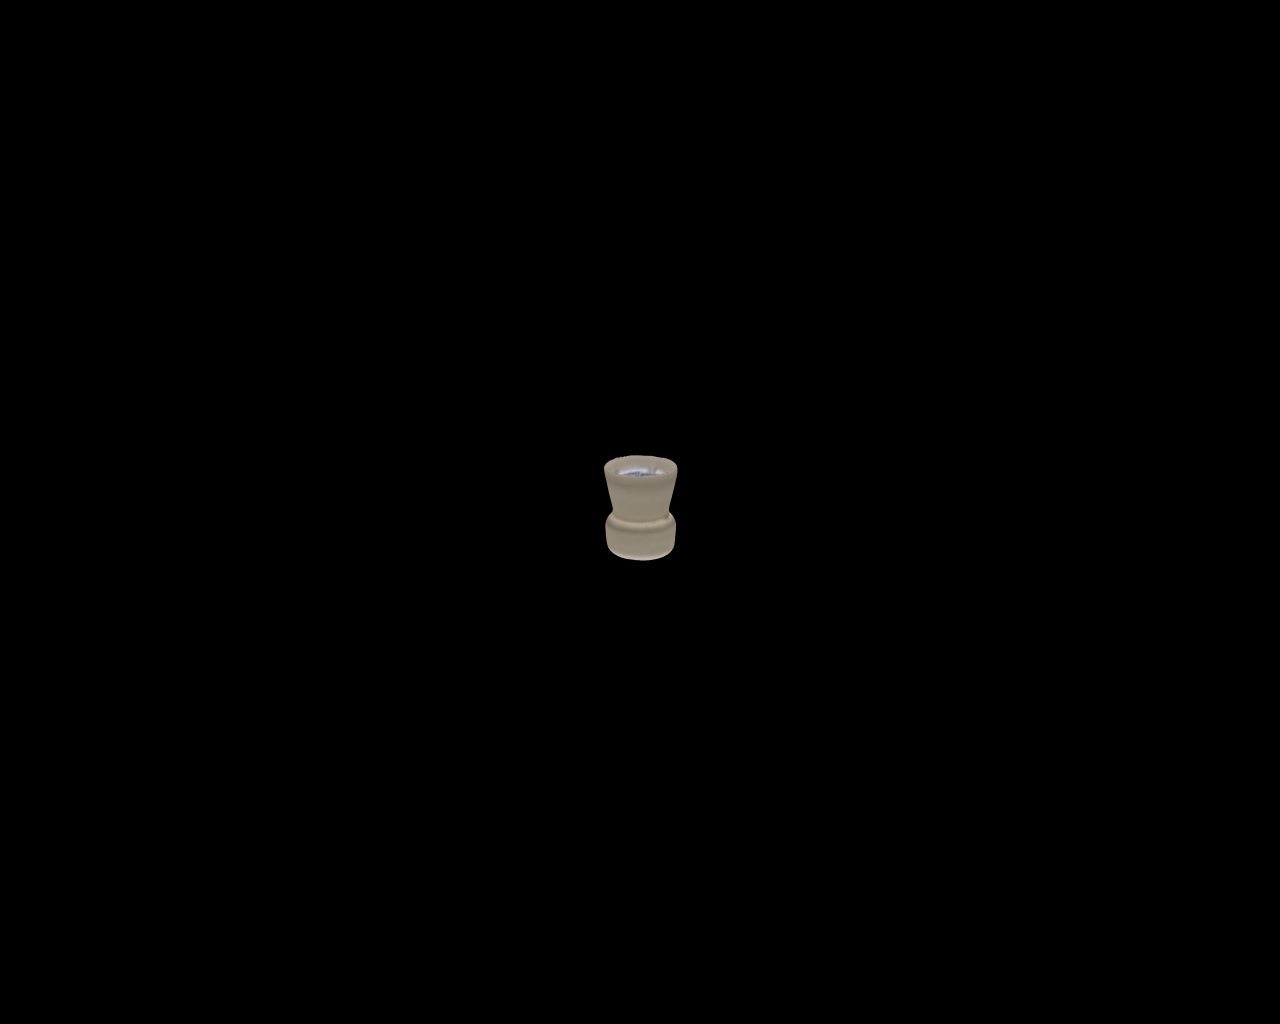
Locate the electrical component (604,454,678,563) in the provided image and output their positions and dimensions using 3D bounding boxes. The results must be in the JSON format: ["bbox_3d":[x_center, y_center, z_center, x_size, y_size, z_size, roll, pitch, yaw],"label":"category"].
[{"bbox_3d":[0.001,-0.003,0.650,0.045,0.055,0.045,0,21,0],"label":"electrical component"}]
